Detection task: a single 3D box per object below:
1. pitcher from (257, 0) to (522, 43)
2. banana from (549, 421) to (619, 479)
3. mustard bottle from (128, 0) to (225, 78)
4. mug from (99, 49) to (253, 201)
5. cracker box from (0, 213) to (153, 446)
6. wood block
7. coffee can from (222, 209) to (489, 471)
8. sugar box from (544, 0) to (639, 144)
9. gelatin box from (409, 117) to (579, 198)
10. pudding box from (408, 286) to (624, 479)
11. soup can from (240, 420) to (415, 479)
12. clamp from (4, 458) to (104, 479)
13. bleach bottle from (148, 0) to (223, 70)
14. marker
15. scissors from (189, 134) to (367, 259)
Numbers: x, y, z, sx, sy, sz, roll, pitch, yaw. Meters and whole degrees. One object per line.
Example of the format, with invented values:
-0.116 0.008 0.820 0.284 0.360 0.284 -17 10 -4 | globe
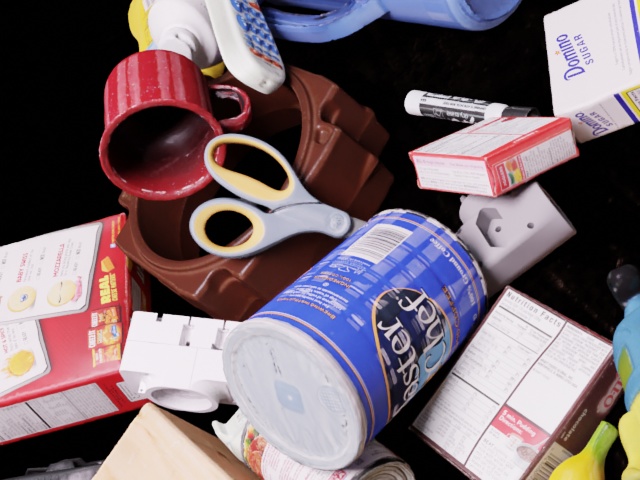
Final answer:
0.043 -0.231 0.858 0.243 0.144 0.149 24 117 44 | pitcher
0.162 0.182 0.543 0.070 0.037 0.198 -39 44 16 | banana
-0.133 -0.186 1.027 0.096 0.058 0.192 -35 45 19 | mustard bottle
-0.109 -0.093 0.808 0.117 0.093 0.081 -13 44 -2 | mug
-0.248 0.083 0.892 0.214 0.072 0.164 -16 50 6 | cracker box
-0.057 0.201 0.682 0.206 0.090 0.090 30 83 47 | wood block
0.024 0.058 0.653 0.103 0.103 0.140 4 31 42 | coffee can
0.235 -0.136 0.687 0.177 0.048 0.093 -22 50 34 | sugar box
0.114 -0.056 0.709 0.073 0.030 0.089 -25 17 -24 | gelatin box
0.120 0.095 0.638 0.113 0.039 0.090 -53 42 -3 | pudding box
0.004 0.145 0.682 0.102 0.068 0.068 30 85 47 | soup can
-0.194 0.187 0.824 0.171 0.120 0.039 -9 90 14 | clamp
-0.105 -0.225 0.942 0.068 0.102 0.250 -32 25 27 | bleach bottle
0.112 -0.094 0.784 0.121 0.020 0.020 17 75 46 | marker
-0.005 0.001 0.739 0.202 0.016 0.096 35 88 8 | scissors
